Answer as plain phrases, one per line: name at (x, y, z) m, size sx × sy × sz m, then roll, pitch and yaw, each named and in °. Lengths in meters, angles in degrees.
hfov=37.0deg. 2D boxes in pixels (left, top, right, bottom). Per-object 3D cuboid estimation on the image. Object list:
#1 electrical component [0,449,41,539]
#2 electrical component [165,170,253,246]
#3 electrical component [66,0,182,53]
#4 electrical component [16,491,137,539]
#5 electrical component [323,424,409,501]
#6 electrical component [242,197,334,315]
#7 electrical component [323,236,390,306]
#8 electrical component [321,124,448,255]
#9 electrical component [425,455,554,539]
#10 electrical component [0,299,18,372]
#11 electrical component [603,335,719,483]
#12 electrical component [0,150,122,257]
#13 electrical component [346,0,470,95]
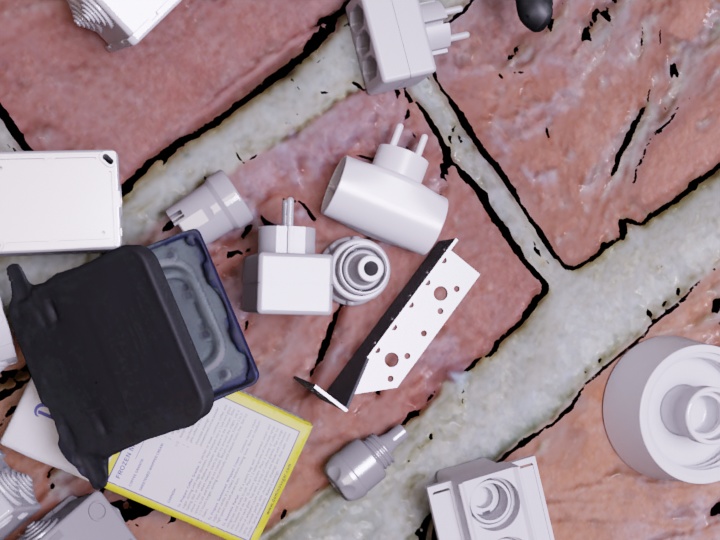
electrical component at (-0.246, 0.153, 0.645) m, size 0.100 × 0.099 × 0.048 m, roll -40°, pitch 85°, yaw -11°
electrical component at (-0.100, -0.038, 0.713) m, size 0.046 × 0.040 × 0.040 m, roll -34°, pitch 96°, yaw -6°
electrical component at (-0.136, -0.187, 0.678) m, size 0.099 × 0.100 × 0.048 m, roll -47°, pitch 112°, yaw -10°
electrical component at (-0.176, 0.197, 0.665) m, size 0.099 × 0.048 × 0.100 m, roll 55°, pitch 48°, yaw -6°
electrical component at (0.007, 0.129, 0.736) m, size 0.061 × 0.035 × 0.035 m, roll -37°, pitch 97°, yaw -14°
electrical component at (-0.048, -0.009, 0.701) m, size 0.047 × 0.083 × 0.075 m, roll 2°, pitch 88°, yaw -13°
electrical component at (0.000, 0.000, 0.723) m, size 0.048 × 0.062 × 0.048 m, roll 0°, pitch 88°, yaw -13°
electrical component at (0.023, -0.061, 0.739) m, size 0.077 × 0.043 × 0.079 m, roll 22°, pitch 84°, yaw -12°
electrical component at (0.092, 0.195, 0.740) m, size 0.079 × 0.063 × 0.121 m, roll -14°, pitch 92°, yaw -13°
electrical component at (-0.244, 0.030, 0.657) m, size 0.051 × 0.080 × 0.080 m, roll -17°, pitch 93°, yaw -18°
electrical component at (0.239, 0.102, 0.777) m, size 0.108 × 0.060 × 0.108 m, roll 0°, pitch 89°, yaw -13°
electrical component at (-0.200, -0.041, 0.678) m, size 0.096 × 0.061 × 0.061 m, roll -3°, pitch 89°, yaw -13°
electrical component at (0.038, -0.164, 0.744) m, size 0.077 × 0.047 × 0.065 m, roll -15°, pitch 92°, yaw -13°
